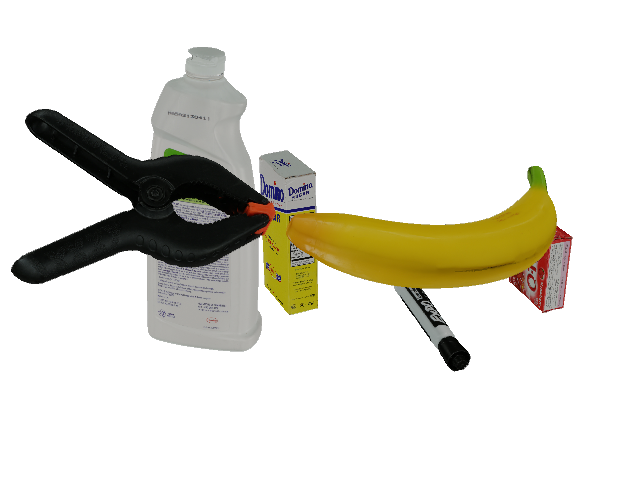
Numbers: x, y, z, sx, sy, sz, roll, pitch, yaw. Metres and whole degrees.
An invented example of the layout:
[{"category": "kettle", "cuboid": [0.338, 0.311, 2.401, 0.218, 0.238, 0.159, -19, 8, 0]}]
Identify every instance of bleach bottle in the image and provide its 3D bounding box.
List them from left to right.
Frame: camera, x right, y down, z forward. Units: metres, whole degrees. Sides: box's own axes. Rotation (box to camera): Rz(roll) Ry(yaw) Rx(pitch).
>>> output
[{"category": "bleach bottle", "cuboid": [-0.093, -0.034, 0.889, 0.102, 0.251, 0.068, 7, 24, 3]}]

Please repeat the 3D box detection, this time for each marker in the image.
[{"category": "marker", "cuboid": [0.087, 0.064, 0.836, 0.020, 0.020, 0.121, 0, 28, -19]}]

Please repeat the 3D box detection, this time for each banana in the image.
[{"category": "banana", "cuboid": [0.075, -0.001, 0.634, 0.197, 0.037, 0.070, -11, 44, -33]}]

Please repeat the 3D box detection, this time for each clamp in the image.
[{"category": "clamp", "cuboid": [-0.117, -0.032, 0.698, 0.171, 0.120, 0.039, -1, -18, -23]}]

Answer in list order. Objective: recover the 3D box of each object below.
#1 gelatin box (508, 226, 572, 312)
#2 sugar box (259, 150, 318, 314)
[{"category": "gelatin box", "cuboid": [0.234, 0.021, 1.145, 0.030, 0.089, 0.073, -11, 30, -18]}, {"category": "sugar box", "cuboid": [-0.039, -0.010, 1.278, 0.048, 0.176, 0.093, -13, 25, -19]}]
